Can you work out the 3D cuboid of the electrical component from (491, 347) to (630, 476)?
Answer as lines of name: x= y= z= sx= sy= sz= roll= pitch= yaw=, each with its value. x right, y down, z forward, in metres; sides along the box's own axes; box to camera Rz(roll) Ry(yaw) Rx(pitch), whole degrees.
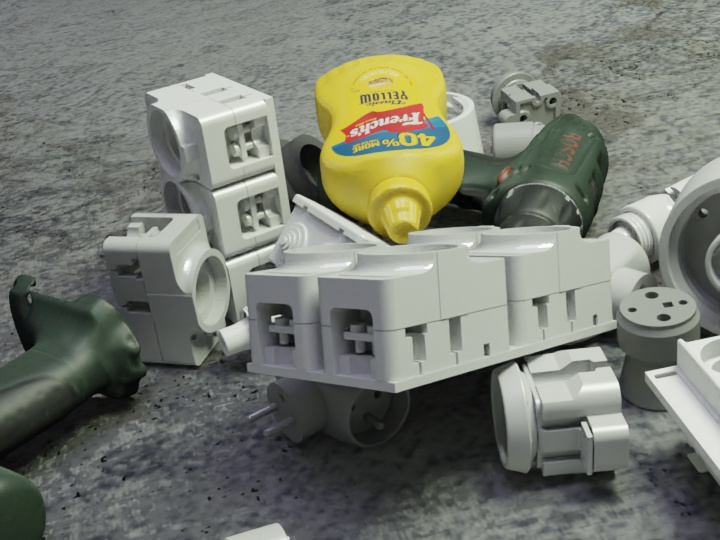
electrical component: x=0.100 y=0.074 z=0.555 sx=0.057 sy=0.058 sz=0.078 roll=-6 pitch=26 yaw=-1

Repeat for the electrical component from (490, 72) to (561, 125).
electrical component: x=0.151 y=-0.153 z=0.991 sx=0.066 sy=0.048 sz=0.055 roll=-16 pitch=35 yaw=-14

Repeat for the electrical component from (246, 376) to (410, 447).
electrical component: x=-0.026 y=0.072 z=0.607 sx=0.079 sy=0.043 sz=0.077 roll=-24 pitch=31 yaw=-28

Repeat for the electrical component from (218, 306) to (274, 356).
electrical component: x=-0.059 y=0.036 z=0.686 sx=0.062 sy=0.043 sz=0.043 roll=-20 pitch=29 yaw=-19

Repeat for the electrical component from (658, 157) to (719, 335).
electrical component: x=0.225 y=-0.011 z=0.617 sx=0.108 sy=0.108 sz=0.060 roll=8 pitch=21 yaw=28

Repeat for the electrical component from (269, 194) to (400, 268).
electrical component: x=0.000 y=0.000 z=0.691 sx=0.100 sy=0.048 sz=0.100 roll=24 pitch=6 yaw=-37

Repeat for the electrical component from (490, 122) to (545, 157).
electrical component: x=0.145 y=-0.104 z=0.902 sx=0.078 sy=0.040 sz=0.040 roll=-2 pitch=28 yaw=12

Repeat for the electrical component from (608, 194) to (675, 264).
electrical component: x=0.189 y=-0.024 z=0.733 sx=0.062 sy=0.043 sz=0.043 roll=-22 pitch=30 yaw=-23

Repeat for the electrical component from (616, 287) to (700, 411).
electrical component: x=0.166 y=0.043 z=0.597 sx=0.045 sy=0.055 sz=0.045 roll=-8 pitch=29 yaw=4

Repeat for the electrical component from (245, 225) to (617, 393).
electrical component: x=0.042 y=0.013 z=0.582 sx=0.105 sy=0.060 sz=0.186 roll=2 pitch=8 yaw=45

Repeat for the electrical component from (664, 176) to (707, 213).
electrical component: x=0.247 y=-0.052 z=0.776 sx=0.046 sy=0.040 sz=0.040 roll=-23 pitch=30 yaw=-16

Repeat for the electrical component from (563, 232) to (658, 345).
electrical component: x=0.157 y=0.016 z=0.664 sx=0.079 sy=0.044 sz=0.077 roll=18 pitch=37 yaw=41

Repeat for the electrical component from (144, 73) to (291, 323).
electrical component: x=-0.097 y=-0.049 z=0.743 sx=0.062 sy=0.150 sz=0.089 roll=-22 pitch=30 yaw=-27

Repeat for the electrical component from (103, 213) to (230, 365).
electrical component: x=-0.121 y=0.012 z=0.698 sx=0.056 sy=0.089 sz=0.050 roll=2 pitch=29 yaw=19

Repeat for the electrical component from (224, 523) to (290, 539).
electrical component: x=-0.061 y=0.140 z=0.490 sx=0.065 sy=0.044 sz=0.044 roll=-12 pitch=27 yaw=-19

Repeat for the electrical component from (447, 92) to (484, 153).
electrical component: x=0.052 y=-0.123 z=0.942 sx=0.108 sy=0.060 sz=0.108 roll=-7 pitch=27 yaw=3

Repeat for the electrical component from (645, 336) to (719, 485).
electrical component: x=0.194 y=0.085 z=0.500 sx=0.079 sy=0.063 sz=0.121 roll=-11 pitch=27 yaw=-5
